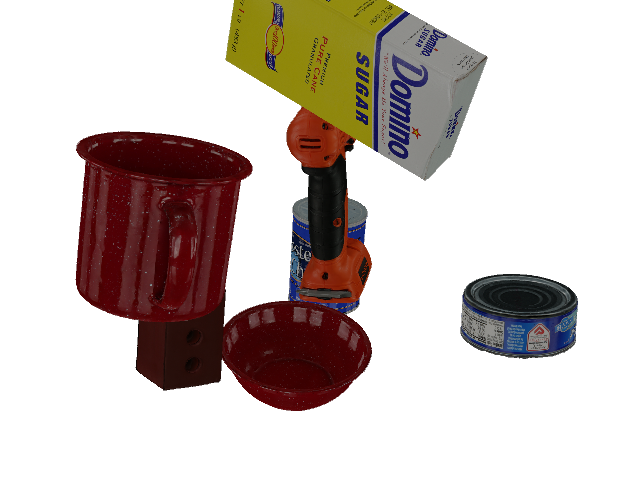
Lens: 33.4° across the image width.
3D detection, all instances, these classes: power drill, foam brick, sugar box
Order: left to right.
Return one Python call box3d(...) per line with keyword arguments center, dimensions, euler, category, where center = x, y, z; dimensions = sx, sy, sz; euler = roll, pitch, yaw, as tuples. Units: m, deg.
box3d(center=(-0.110, 0.070, 0.834), dimensions=(0.052, 0.078, 0.051), euler=(-4, 14, -33), category="foam brick")
box3d(center=(0.013, -0.051, 0.971), dimensions=(0.057, 0.188, 0.184), euler=(1, 22, 15), category="power drill")
box3d(center=(0.019, -0.124, 0.733), dimensions=(0.176, 0.093, 0.048), euler=(34, 51, 18), category="sugar box")

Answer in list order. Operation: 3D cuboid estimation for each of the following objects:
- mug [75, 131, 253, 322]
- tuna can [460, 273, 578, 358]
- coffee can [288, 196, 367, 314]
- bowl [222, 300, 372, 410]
box3d(center=(-0.084, -0.003, 0.565), dimensions=(0.093, 0.081, 0.117), euler=(2, 20, -22), category="mug")
box3d(center=(0.148, 0.055, 0.795), dimensions=(0.086, 0.034, 0.086), euler=(0, 19, 0), category="tuna can")
box3d(center=(0.009, 0.020, 1.481), dimensions=(0.103, 0.140, 0.103), euler=(3, 25, -2), category="coffee can")
box3d(center=(-0.028, 0.130, 1.131), dimensions=(0.162, 0.055, 0.162), euler=(3, 31, -2), category="bowl")
